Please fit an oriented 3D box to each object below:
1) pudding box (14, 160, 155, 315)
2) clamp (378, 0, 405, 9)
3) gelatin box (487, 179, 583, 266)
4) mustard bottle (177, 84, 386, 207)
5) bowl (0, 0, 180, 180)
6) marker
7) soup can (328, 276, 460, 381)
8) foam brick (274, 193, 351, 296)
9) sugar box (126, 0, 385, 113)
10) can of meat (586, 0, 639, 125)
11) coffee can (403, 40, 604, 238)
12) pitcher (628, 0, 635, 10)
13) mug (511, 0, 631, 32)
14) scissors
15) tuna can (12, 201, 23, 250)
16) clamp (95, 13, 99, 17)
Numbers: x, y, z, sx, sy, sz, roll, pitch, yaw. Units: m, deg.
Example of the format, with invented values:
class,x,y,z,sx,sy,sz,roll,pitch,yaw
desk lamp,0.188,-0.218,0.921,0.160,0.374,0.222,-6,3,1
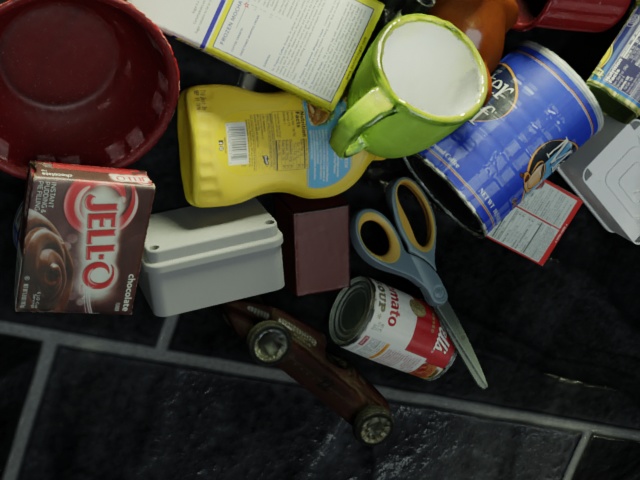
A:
class,x,y,z,sx,sy,sz,roll,pitch,yaw
pudding box,-0.179,0.000,0.803,0.089,0.039,0.114,4,117,-23
clamp,0.041,-0.237,0.801,0.039,0.171,0.120,-18,79,-12
gelatin box,0.189,-0.027,0.991,0.089,0.030,0.073,25,100,-28
mustard bottle,-0.017,-0.081,0.869,0.191,0.058,0.096,-6,93,-20
bowl,-0.187,-0.120,0.775,0.162,0.055,0.162,-11,132,-13
marker,0.054,-0.158,0.848,0.020,0.020,0.121,13,146,-26
soup can,0.067,0.079,0.961,0.102,0.069,0.068,24,100,-27
foam brick,-0.006,0.001,0.910,0.051,0.053,0.078,-9,114,-19
sugar box,-0.050,-0.175,0.806,0.176,0.048,0.093,25,94,-12
can of meat,0.267,-0.149,0.907,0.057,0.102,0.084,33,94,8
coffee can,0.155,-0.085,0.910,0.140,0.103,0.102,-43,119,-4
pitcher,0.363,-0.289,0.912,0.242,0.149,0.145,-29,103,-12
mug,0.205,-0.228,0.888,0.081,0.093,0.117,1,76,-22
scissors,0.083,0.045,0.931,0.096,0.016,0.202,-14,87,-30
tuna can,-0.197,-0.004,0.843,0.086,0.034,0.086,-8,113,-19
clamp,-0.147,-0.272,0.757,0.210,0.036,0.164,-41,122,0
